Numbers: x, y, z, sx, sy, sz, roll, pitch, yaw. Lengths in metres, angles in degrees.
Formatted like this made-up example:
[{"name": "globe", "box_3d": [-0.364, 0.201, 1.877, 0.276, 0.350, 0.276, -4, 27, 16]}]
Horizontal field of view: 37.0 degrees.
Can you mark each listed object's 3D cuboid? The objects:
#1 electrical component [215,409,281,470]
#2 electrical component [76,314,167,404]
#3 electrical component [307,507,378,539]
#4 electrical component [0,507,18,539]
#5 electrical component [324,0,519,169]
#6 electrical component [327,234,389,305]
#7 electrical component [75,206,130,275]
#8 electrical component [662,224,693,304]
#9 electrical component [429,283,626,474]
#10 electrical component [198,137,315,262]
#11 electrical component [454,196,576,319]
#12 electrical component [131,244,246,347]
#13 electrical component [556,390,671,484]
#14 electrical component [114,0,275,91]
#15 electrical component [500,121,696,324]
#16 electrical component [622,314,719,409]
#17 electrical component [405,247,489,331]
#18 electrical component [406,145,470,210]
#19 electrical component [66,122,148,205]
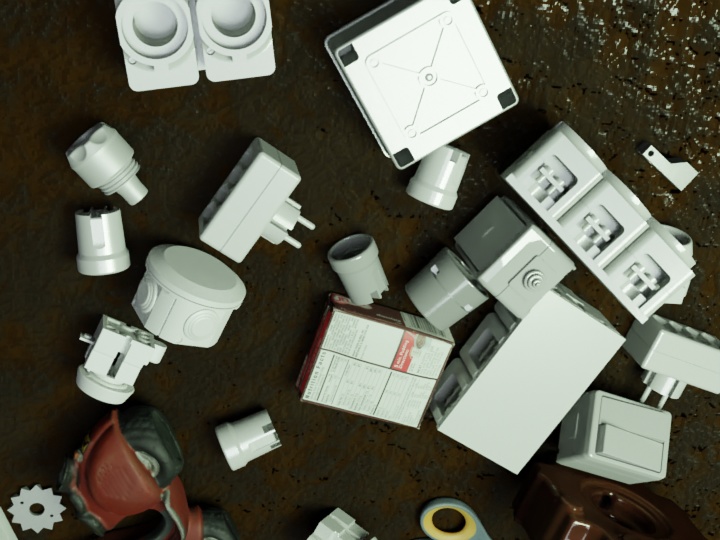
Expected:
[{"name": "electrical component", "box_3d": [-0.095, 0.143, 0.914, 0.046, 0.040, 0.040, -23, 114, -7]}, {"name": "electrical component", "box_3d": [-0.198, 0.074, 0.865, 0.066, 0.048, 0.055, 24, 98, -18]}, {"name": "electrical component", "box_3d": [-0.013, 0.247, 0.954, 0.055, 0.066, 0.048, 33, 105, 15]}, {"name": "electrical component", "box_3d": [-0.335, 0.247, 0.894, 0.083, 0.075, 0.047, -19, 114, -2]}, {"name": "electrical component", "box_3d": [0.046, -0.150, 0.809, 0.109, 0.056, 0.108, -30, 114, 3]}, {"name": "electrical component", "box_3d": [0.000, 0.000, 0.872, 0.040, 0.040, 0.046, -23, 119, 0]}, {"name": "electrical component", "box_3d": [-0.200, -0.023, 0.829, 0.040, 0.040, 0.046, -5, 106, -8]}, {"name": "electrical component", "box_3d": [0.253, -0.005, 0.910, 0.066, 0.048, 0.055, 3, 119, -11]}, {"name": "electrical component", "box_3d": [0.137, 0.083, 0.917, 0.089, 0.061, 0.150, 31, 104, -20]}, {"name": "electrical component", "box_3d": [-0.071, -0.045, 0.837, 0.076, 0.047, 0.083, 33, 103, -20]}, {"name": "electrical component", "box_3d": [0.121, -0.011, 0.857, 0.061, 0.096, 0.061, 41, 100, -21]}, {"name": "electrical component", "box_3d": [-0.134, 0.019, 0.835, 0.080, 0.080, 0.051, 22, 111, -17]}, {"name": "electrical component", "box_3d": [0.231, 0.149, 0.947, 0.096, 0.061, 0.061, 18, 69, -16]}, {"name": "electrical component", "box_3d": [-0.122, -0.226, 0.748, 0.105, 0.060, 0.186, -8, 113, -6]}, {"name": "electrical component", "box_3d": [0.184, -0.040, 0.836, 0.062, 0.089, 0.150, -43, 92, 8]}, {"name": "electrical component", "box_3d": [0.274, 0.088, 0.950, 0.083, 0.047, 0.075, 19, 107, -17]}, {"name": "electrical component", "box_3d": [0.070, 0.017, 0.883, 0.047, 0.055, 0.055, -41, 113, 12]}, {"name": "electrical component", "box_3d": [0.063, -0.076, 0.852, 0.040, 0.040, 0.046, 18, 103, -16]}, {"name": "electrical component", "box_3d": [-0.186, -0.076, 0.807, 0.043, 0.043, 0.062, -38, 114, 6]}]
